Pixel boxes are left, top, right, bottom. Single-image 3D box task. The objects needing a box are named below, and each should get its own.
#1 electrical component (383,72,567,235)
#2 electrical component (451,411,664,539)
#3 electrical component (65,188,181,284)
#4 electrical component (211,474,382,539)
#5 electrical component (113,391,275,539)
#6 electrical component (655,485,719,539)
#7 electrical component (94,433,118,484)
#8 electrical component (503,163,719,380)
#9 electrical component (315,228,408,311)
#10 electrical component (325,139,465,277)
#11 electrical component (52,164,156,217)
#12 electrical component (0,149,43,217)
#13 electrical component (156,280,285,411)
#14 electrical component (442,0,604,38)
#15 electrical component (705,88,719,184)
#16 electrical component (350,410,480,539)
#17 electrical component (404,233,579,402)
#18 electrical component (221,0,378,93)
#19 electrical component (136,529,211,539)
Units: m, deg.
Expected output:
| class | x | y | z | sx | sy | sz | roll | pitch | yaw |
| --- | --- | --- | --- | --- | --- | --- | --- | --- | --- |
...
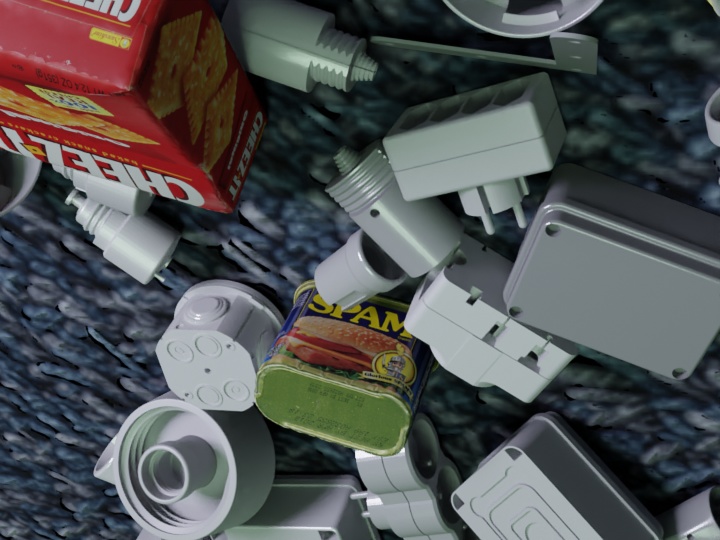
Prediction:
| class | x | y | z | sx | sy | sz | roll | pitch | yaw |
| --- | --- | --- | --- | --- | --- | --- | --- | --- | --- |
| electrical component | 0.067 | -0.054 | 0.573 | 0.083 | 0.047 | 0.075 | -11 | 115 | 26 |
| electrical component | 0.126 | 0.156 | 0.683 | 0.113 | 0.057 | 0.078 | 48 | 129 | 11 |
| electrical component | -0.150 | -0.025 | 0.680 | 0.078 | 0.040 | 0.040 | 35 | 129 | -8 |
| electrical component | -0.043 | 0.209 | 0.805 | 0.109 | 0.056 | 0.108 | -5 | 123 | 22 |
| electrical component | -0.120 | 0.135 | 0.744 | 0.108 | 0.060 | 0.108 | 1 | 94 | 22 |
| electrical component | 0.225 | 0.187 | 0.702 | 0.079 | 0.043 | 0.077 | 39 | 128 | -11 |
| electrical component | -0.163 | 0.155 | 0.818 | 0.065 | 0.044 | 0.044 | 38 | 128 | -16 |
| electrical component | 0.143 | 0.002 | 0.585 | 0.113 | 0.057 | 0.078 | 21 | 129 | 4 |
| electrical component | 0.000 | 0.000 | 0.647 | 0.040 | 0.040 | 0.046 | 43 | 132 | -14 |
| electrical component | 0.016 | -0.039 | 0.609 | 0.081 | 0.043 | 0.043 | 44 | 127 | -15 |
| electrical component | -0.157 | -0.061 | 0.656 | 0.078 | 0.040 | 0.040 | 21 | 129 | 4 |
| electrical component | -0.250 | -0.069 | 0.650 | 0.064 | 0.099 | 0.099 | -29 | 112 | 40 |
| electrical component | -0.091 | 0.051 | 0.708 | 0.080 | 0.051 | 0.080 | 10 | 127 | 13 |
| electrical component | 0.077 | -0.156 | 0.485 | 0.099 | 0.064 | 0.099 | 11 | 132 | 12 |
| electrical component | 0.200 | -0.065 | 0.524 | 0.066 | 0.048 | 0.055 | -24 | 122 | 32 |
| electrical component | 0.029 | 0.159 | 0.745 | 0.074 | 0.052 | 0.138 | -13 | 120 | 27 |
| electrical component | 0.077 | 0.031 | 0.634 | 0.089 | 0.050 | 0.055 | 31 | 128 | -5 |
| electrical component | -0.030 | -0.117 | 0.567 | 0.081 | 0.043 | 0.043 | 20 | 129 | 5 |
| electrical component | -0.153 | 0.251 | 0.814 | 0.062 | 0.150 | 0.089 | 39 | 128 | -9 |
